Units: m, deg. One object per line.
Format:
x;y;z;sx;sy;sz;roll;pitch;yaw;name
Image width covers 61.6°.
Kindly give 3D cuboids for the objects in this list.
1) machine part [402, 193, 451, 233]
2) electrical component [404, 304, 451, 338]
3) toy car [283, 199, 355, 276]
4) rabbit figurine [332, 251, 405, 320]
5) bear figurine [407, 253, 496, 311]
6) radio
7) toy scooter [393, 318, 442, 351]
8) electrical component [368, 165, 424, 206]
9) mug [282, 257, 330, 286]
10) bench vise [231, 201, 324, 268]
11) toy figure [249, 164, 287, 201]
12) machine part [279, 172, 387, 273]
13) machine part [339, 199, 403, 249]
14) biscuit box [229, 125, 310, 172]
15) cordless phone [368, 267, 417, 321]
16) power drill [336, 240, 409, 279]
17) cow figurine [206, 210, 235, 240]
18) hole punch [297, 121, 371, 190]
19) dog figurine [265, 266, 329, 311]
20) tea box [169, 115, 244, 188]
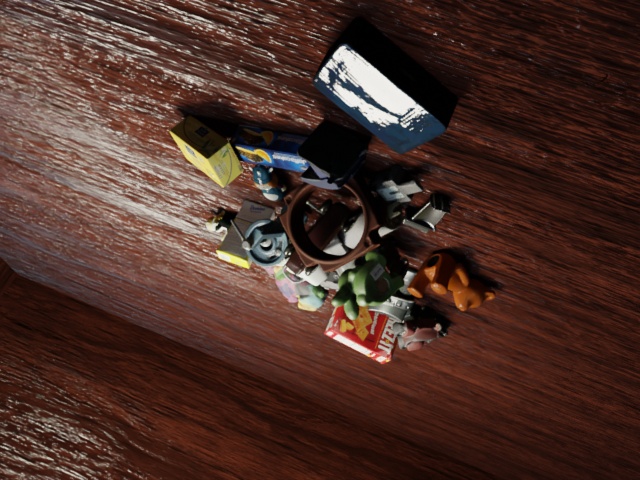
0.238;-0.056;1.192;0.084;0.039;0.139;29;153;-7;machine part
0.311;0.251;1.640;0.134;0.058;0.115;32;149;-13;electrical component
-0.003;-0.004;1.274;0.089;0.202;0.053;40;-173;10;toy car
0.104;0.120;1.342;0.121;0.159;0.170;41;161;-20;rabbit figurine
0.333;0.125;1.338;0.195;0.132;0.120;44;149;-21;bear figurine
0.108;-0.255;0.924;0.229;0.073;0.131;35;151;-16;radio
0.286;0.268;1.550;0.135;0.075;0.183;-10;154;10;toy scooter
0.167;-0.118;1.133;0.074;0.048;0.119;39;148;-26;electrical component
-0.034;0.069;1.353;0.107;0.109;0.081;48;-177;-8;mug
-0.114;-0.019;1.316;0.129;0.240;0.223;47;108;10;bench vise
-0.122;-0.136;1.284;0.064;0.058;0.154;-22;162;9;toy figure
0.028;-0.045;1.181;0.201;0.087;0.201;-30;85;21;machine part
0.119;-0.036;1.278;0.079;0.079;0.243;34;150;-16;machine part
-0.098;-0.200;1.188;0.203;0.059;0.062;12;150;21;biscuit box
0.206;0.132;1.520;0.147;0.089;0.184;18;140;16;cordless phone
0.131;0.069;1.435;0.207;0.086;0.231;-2;131;46;power drill
-0.258;-0.038;1.583;0.167;0.068;0.098;20;146;1;cow figurine
0.025;-0.160;1.094;0.116;0.142;0.092;32;153;16;hole punch
-0.089;0.106;1.648;0.192;0.108;0.219;17;152;49;dog figurine
-0.261;-0.205;1.235;0.170;0.068;0.098;37;163;37;tea box
